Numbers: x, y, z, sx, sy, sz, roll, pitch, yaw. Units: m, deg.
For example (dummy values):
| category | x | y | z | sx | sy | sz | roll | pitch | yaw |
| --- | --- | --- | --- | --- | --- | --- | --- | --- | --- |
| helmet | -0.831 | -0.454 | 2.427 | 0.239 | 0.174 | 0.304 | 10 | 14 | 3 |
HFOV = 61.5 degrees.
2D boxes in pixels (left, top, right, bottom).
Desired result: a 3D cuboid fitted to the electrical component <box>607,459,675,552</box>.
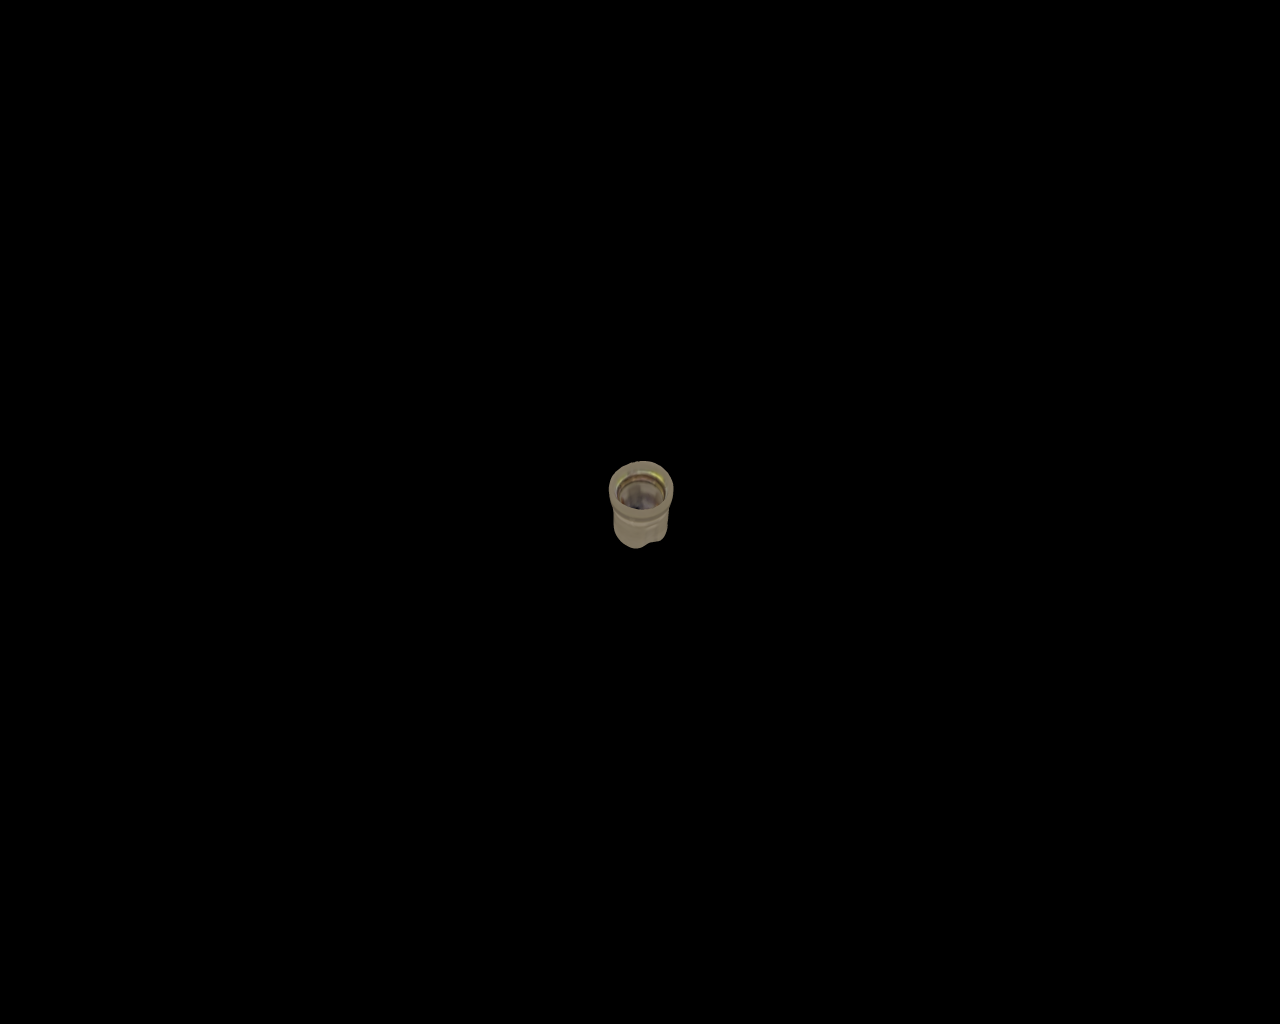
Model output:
| category | x | y | z | sx | sy | sz | roll | pitch | yaw |
| --- | --- | --- | --- | --- | --- | --- | --- | --- | --- |
| electrical component | 0.001 | -0.003 | 0.650 | 0.040 | 0.040 | 0.046 | 0 | -37 | 0 |
